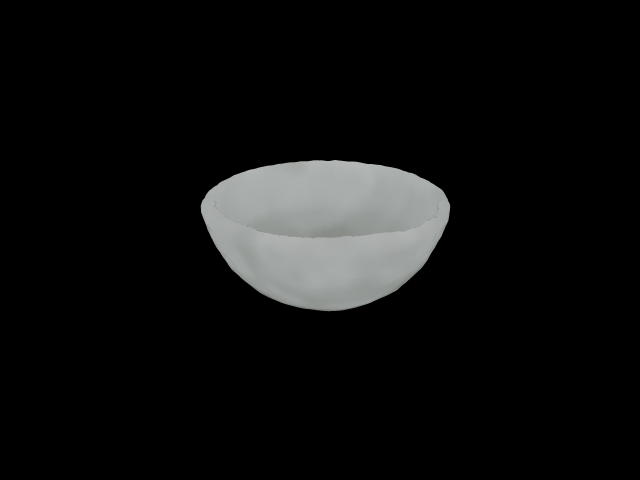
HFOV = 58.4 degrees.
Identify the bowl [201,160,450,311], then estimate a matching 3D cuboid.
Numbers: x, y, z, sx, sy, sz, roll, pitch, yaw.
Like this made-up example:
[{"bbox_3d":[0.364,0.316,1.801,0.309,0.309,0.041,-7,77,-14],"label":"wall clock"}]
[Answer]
[{"bbox_3d":[0.004,0.001,0.400,0.167,0.075,0.167,0,24,0],"label":"bowl"}]
